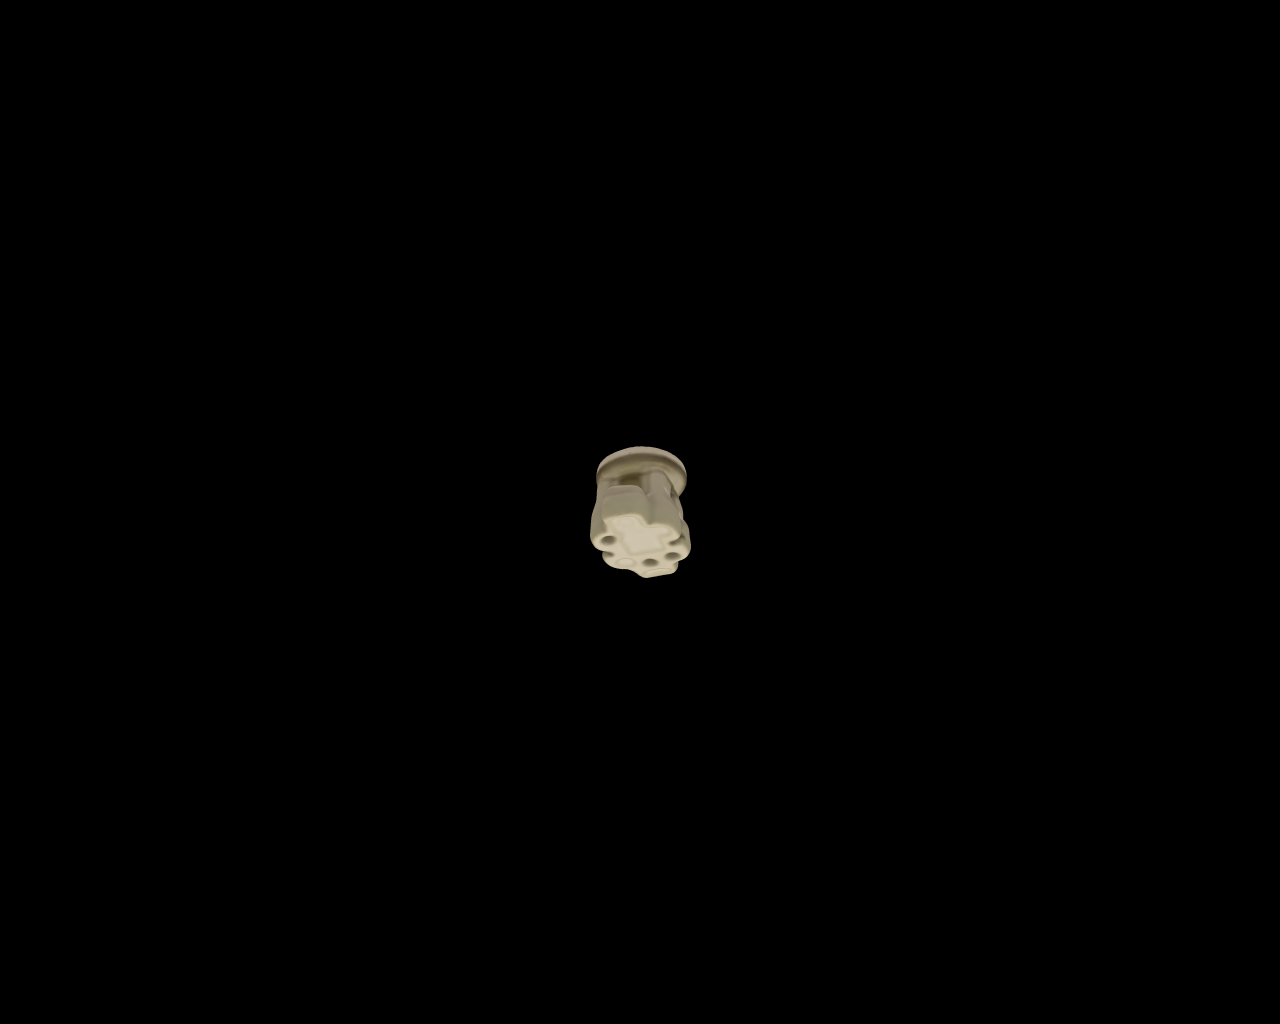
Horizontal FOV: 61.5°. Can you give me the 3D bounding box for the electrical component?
[{"bbox_3d":[0.001,-0.003,0.650,0.058,0.057,0.078,-10,-34,15],"label":"electrical component"}]
